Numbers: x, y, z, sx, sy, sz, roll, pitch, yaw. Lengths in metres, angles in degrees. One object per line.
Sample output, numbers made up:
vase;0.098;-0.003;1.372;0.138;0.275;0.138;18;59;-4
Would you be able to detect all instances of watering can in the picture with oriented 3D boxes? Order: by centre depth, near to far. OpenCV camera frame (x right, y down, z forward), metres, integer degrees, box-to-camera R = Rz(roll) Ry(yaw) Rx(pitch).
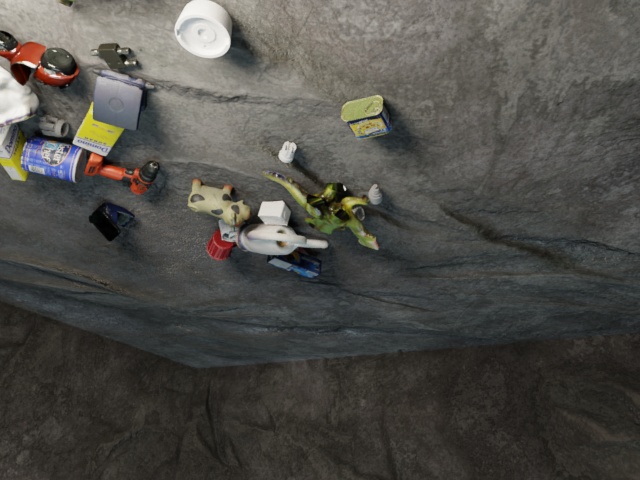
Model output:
watering can;-0.135;0.002;1.749;0.224;0.104;0.346;3;175;31

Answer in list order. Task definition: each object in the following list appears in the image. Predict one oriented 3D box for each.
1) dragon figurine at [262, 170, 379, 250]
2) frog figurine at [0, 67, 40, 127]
dragon figurine;0.005;-0.079;1.579;0.410;0.124;0.238;25;152;1
frog figurine;-0.759;-0.359;1.232;0.137;0.125;0.157;-2;115;31
